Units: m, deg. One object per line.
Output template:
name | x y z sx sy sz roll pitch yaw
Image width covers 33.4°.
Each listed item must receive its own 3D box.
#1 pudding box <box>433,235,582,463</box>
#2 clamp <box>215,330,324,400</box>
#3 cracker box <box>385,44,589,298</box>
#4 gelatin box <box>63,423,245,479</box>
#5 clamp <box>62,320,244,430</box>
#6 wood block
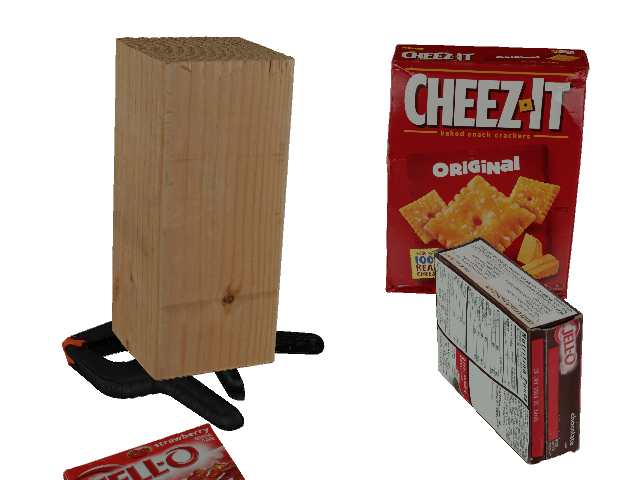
pudding box | 0.107 0.061 0.621 0.039 0.090 0.114 -14 28 -19
clamp | -0.123 0.125 1.261 0.210 0.036 0.164 15 23 25
cracker box | 0.141 -0.057 0.932 0.164 0.214 0.072 3 23 7
gelatin box | -0.088 0.141 0.583 0.089 0.030 0.073 -15 27 -20
clamp | -0.128 0.094 0.901 0.171 0.039 0.120 13 40 11
wood block | -0.081 -0.024 0.703 0.090 0.206 0.090 -6 21 -28
